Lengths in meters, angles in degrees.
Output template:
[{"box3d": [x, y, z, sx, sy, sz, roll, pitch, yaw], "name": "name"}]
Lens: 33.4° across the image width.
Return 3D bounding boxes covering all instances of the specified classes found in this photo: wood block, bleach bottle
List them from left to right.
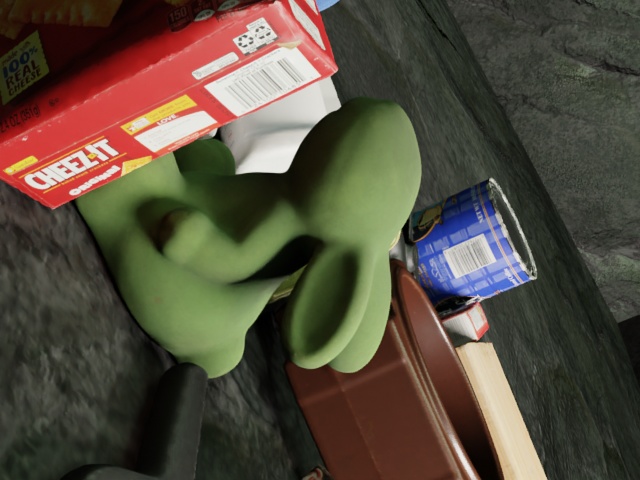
[{"box3d": [-0.048, -0.155, 0.731, 0.103, 0.068, 0.251, 126, -45, -66], "name": "bleach bottle"}, {"box3d": [0.130, 0.196, 0.875, 0.090, 0.091, 0.206, 13, 55, -68], "name": "wood block"}]

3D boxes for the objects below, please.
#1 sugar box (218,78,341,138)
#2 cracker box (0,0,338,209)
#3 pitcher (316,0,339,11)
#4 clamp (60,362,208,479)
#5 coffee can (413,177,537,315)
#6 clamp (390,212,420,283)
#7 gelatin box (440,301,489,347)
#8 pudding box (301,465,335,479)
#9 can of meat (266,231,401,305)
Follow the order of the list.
[{"box3d": [-0.051, -0.155, 0.828, 0.093, 0.048, 0.176, -5, 69, -31], "name": "sugar box"}, {"box3d": [-0.101, -0.146, 0.531, 0.072, 0.164, 0.214, 39, 31, -59], "name": "cracker box"}, {"box3d": [-0.034, -0.270, 0.675, 0.145, 0.149, 0.243, 92, -1, -63], "name": "pitcher"}, {"box3d": [-0.061, 0.144, 0.459, 0.164, 0.036, 0.209, 60, 16, 4], "name": "clamp"}, {"box3d": [0.116, 0.016, 0.994, 0.102, 0.140, 0.103, 54, 20, -31], "name": "coffee can"}, {"box3d": [0.064, 0.006, 0.886, 0.120, 0.039, 0.171, -41, 127, -62], "name": "clamp"}, {"box3d": [0.098, 0.085, 0.935, 0.030, 0.089, 0.073, 67, 17, 3], "name": "gelatin box"}, {"box3d": [0.028, 0.177, 0.537, 0.090, 0.039, 0.114, 61, -12, -27], "name": "pudding box"}, {"box3d": [-0.005, 0.001, 0.725, 0.057, 0.102, 0.083, 65, 19, 1], "name": "can of meat"}]
